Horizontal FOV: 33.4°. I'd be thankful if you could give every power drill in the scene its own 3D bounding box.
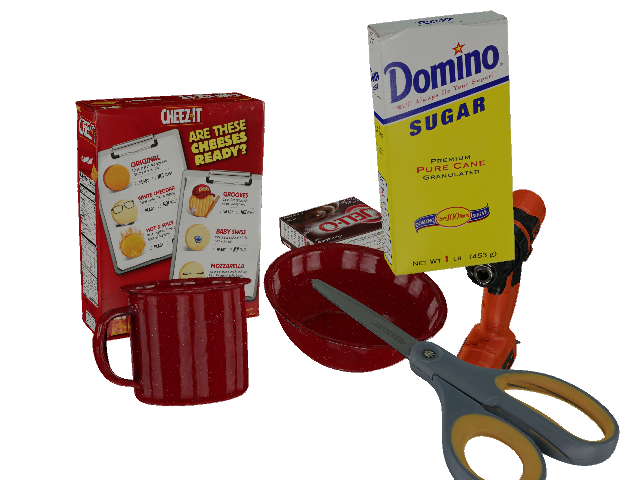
[{"bbox_3d":[0.174,0.058,1.064,0.057,0.188,0.184,18,28,18],"label":"power drill"}]

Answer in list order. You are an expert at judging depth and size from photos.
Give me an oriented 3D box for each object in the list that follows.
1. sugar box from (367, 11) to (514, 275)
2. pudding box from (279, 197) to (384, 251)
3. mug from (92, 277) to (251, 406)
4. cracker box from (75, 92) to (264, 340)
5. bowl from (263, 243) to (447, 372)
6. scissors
[{"bbox_3d":[0.087,-0.068,0.758,0.093,0.176,0.048,-8,21,-6],"label":"sugar box"},{"bbox_3d":[0.020,-0.010,1.277,0.113,0.039,0.090,-19,31,-27],"label":"pudding box"},{"bbox_3d":[-0.103,0.071,0.747,0.117,0.081,0.093,-5,3,-35],"label":"mug"},{"bbox_3d":[-0.140,-0.026,0.996,0.163,0.214,0.072,-7,18,-29],"label":"cracker box"},{"bbox_3d":[0.027,0.067,0.936,0.162,0.055,0.162,8,30,-5],"label":"bowl"},{"bbox_3d":[0.054,0.078,0.563,0.202,0.016,0.096,20,42,28],"label":"scissors"}]
